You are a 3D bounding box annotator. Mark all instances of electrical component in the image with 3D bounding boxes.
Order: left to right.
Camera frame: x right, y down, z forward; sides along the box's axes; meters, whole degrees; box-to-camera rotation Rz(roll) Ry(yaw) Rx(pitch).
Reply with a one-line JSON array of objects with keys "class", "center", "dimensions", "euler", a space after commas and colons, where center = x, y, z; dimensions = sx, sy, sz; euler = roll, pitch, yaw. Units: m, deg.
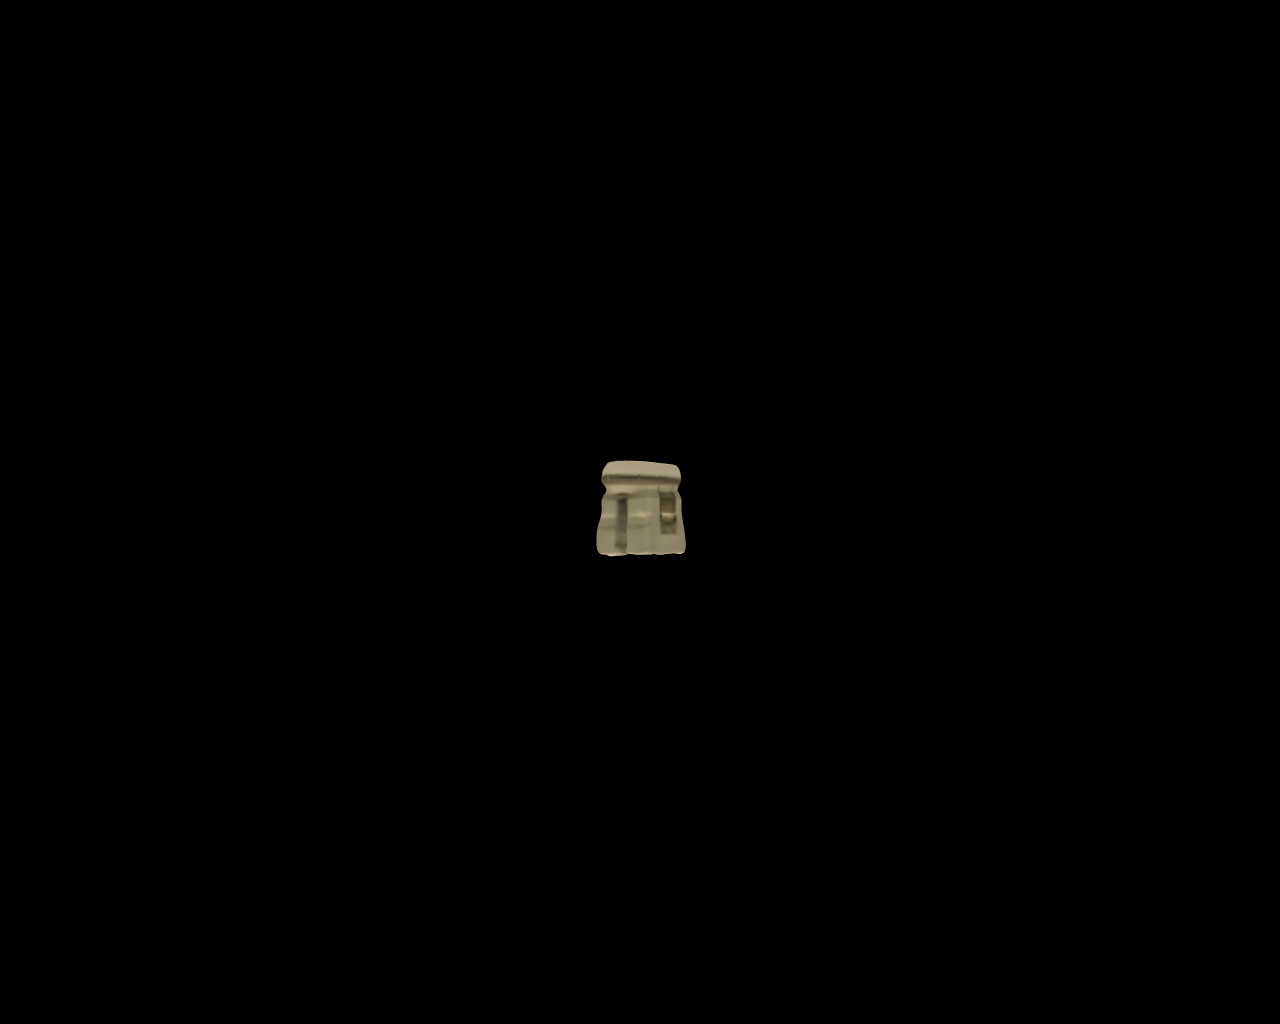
[{"class": "electrical component", "center": [0.001, -0.003, 0.650], "dimensions": [0.066, 0.055, 0.048], "euler": [-2, -3, 40]}]
